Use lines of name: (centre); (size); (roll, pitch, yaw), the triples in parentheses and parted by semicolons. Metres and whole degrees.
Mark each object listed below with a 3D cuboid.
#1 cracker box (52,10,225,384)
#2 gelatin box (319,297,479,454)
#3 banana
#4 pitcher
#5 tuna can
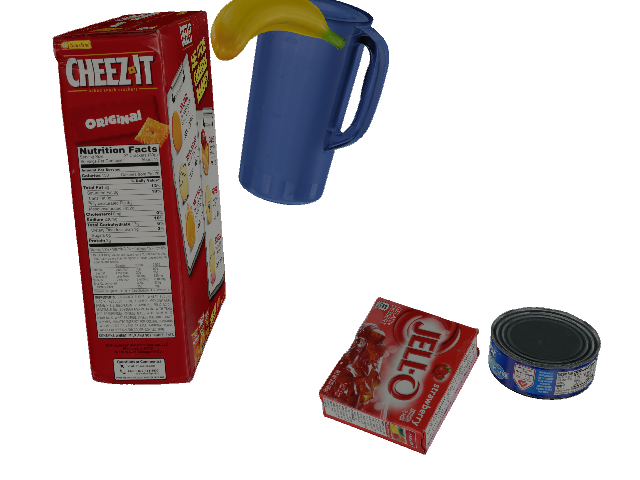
cracker box: (-0.111, -0.035, 0.694); (0.072, 0.214, 0.164); (-2, 16, 4)
gelatin box: (0.052, 0.084, 0.684); (0.073, 0.030, 0.089); (18, 52, 24)
banana: (-0.047, -0.200, 0.974); (0.070, 0.037, 0.197); (41, 32, 19)
pitcher: (-0.018, -0.167, 1.282); (0.145, 0.243, 0.149); (7, 23, -14)
tuna can: (0.177, 0.089, 0.850); (0.086, 0.034, 0.086); (1, 28, -1)
